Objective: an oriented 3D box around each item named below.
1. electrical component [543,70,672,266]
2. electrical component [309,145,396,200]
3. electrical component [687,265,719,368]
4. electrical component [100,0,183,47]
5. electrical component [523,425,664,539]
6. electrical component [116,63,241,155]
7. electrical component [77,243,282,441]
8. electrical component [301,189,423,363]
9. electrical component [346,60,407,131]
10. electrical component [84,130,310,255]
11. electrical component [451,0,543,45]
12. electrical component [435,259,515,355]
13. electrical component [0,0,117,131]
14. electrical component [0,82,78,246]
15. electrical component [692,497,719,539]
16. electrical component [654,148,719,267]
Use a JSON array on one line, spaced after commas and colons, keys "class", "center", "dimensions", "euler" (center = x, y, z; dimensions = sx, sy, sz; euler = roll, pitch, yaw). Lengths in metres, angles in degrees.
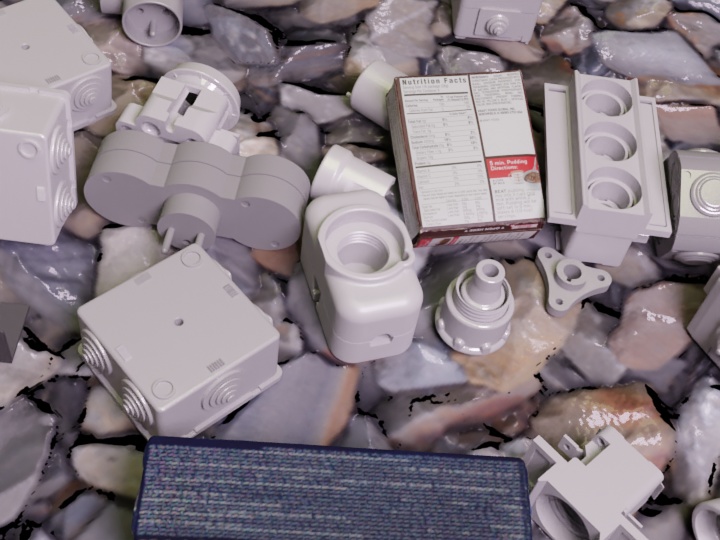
[{"class": "electrical component", "center": [0.161, -0.067, 0.727], "dimensions": [0.079, 0.063, 0.121], "euler": [7, 53, -2]}, {"class": "electrical component", "center": [-0.005, -0.055, 0.711], "dimensions": [0.046, 0.040, 0.040], "euler": [26, 55, 5]}, {"class": "electrical component", "center": [0.252, 0.025, 0.672], "dimensions": [0.096, 0.061, 0.061], "euler": [-23, 60, -23]}, {"class": "electrical component", "center": [-0.171, -0.208, 0.797], "dimensions": [0.079, 0.044, 0.077], "euler": [1, 54, -8]}, {"class": "electrical component", "center": [0.130, 0.124, 0.595], "dimensions": [0.064, 0.042, 0.081], "euler": [-33, 65, -29]}, {"class": "electrical component", "center": [-0.114, -0.100, 0.717], "dimensions": [0.078, 0.058, 0.057], "euler": [18, 57, 6]}, {"class": "electrical component", "center": [-0.104, 0.042, 0.619], "dimensions": [0.100, 0.048, 0.099], "euler": [-32, 64, -27]}, {"class": "electrical component", "center": [0.000, 0.000, 0.657], "dimensions": [0.054, 0.059, 0.095], "euler": [-10, 56, -15]}, {"class": "electrical component", "center": [0.029, -0.116, 0.759], "dimensions": [0.078, 0.040, 0.040], "euler": [34, 57, 17]}, {"class": "electrical component", "center": [-0.105, -0.037, 0.675], "dimensions": [0.138, 0.052, 0.073], "euler": [10, 53, 0]}, {"class": "electrical component", "center": [0.106, -0.222, 0.834], "dimensions": [0.062, 0.061, 0.096], "euler": [4, 53, -5]}, {"class": "electrical component", "center": [0.073, 0.018, 0.652], "dimensions": [0.048, 0.062, 0.048], "euler": [4, 53, -5]}, {"class": "electrical component", "center": [-0.226, -0.135, 0.732], "dimensions": [0.100, 0.048, 0.099], "euler": [-30, 65, -29]}, {"class": "electrical component", "center": [-0.223, -0.065, 0.652], "dimensions": [0.100, 0.099, 0.048], "euler": [7, 40, -2]}, {"class": "electrical component", "center": [0.220, 0.138, 0.594], "dimensions": [0.055, 0.045, 0.045], "euler": [-21, 59, -22]}, {"class": "electrical component", "center": [0.227, -0.041, 0.707], "dimensions": [0.051, 0.080, 0.080], "euler": [4, 53, 2]}]
